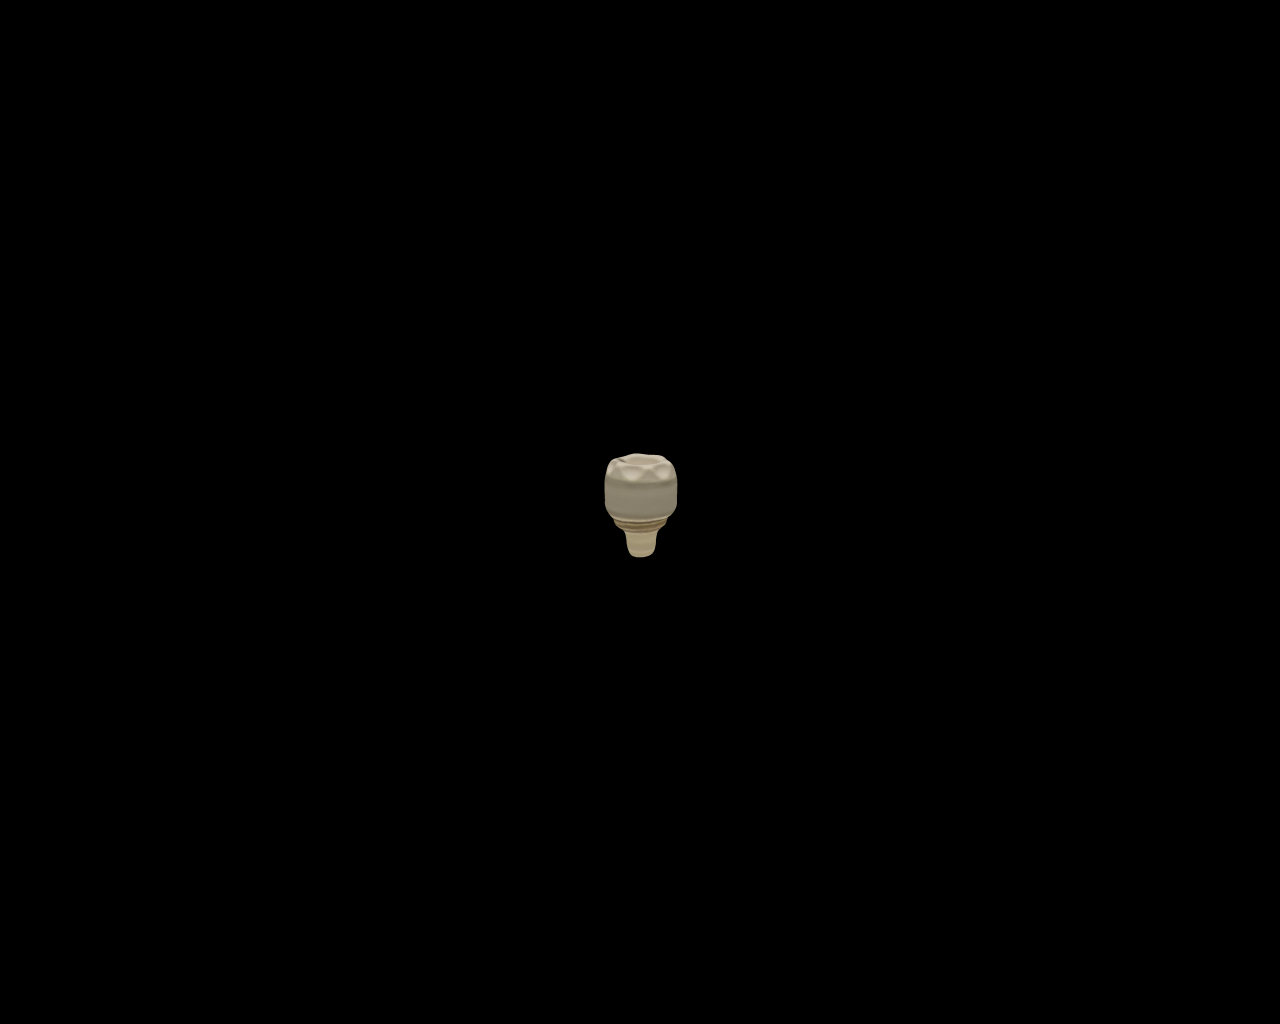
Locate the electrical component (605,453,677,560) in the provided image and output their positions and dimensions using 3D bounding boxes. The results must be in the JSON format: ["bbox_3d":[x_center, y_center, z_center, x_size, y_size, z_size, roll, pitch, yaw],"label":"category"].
[{"bbox_3d":[0.001,-0.003,0.650,0.043,0.062,0.043,0,16,0],"label":"electrical component"}]
